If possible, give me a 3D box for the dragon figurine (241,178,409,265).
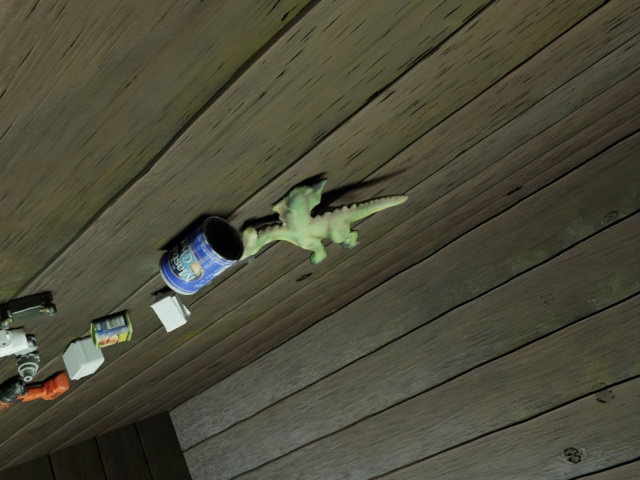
[{"bbox_3d":[0.003,-0.058,1.148,0.410,0.124,0.239,-28,-24,1],"label":"dragon figurine"}]
